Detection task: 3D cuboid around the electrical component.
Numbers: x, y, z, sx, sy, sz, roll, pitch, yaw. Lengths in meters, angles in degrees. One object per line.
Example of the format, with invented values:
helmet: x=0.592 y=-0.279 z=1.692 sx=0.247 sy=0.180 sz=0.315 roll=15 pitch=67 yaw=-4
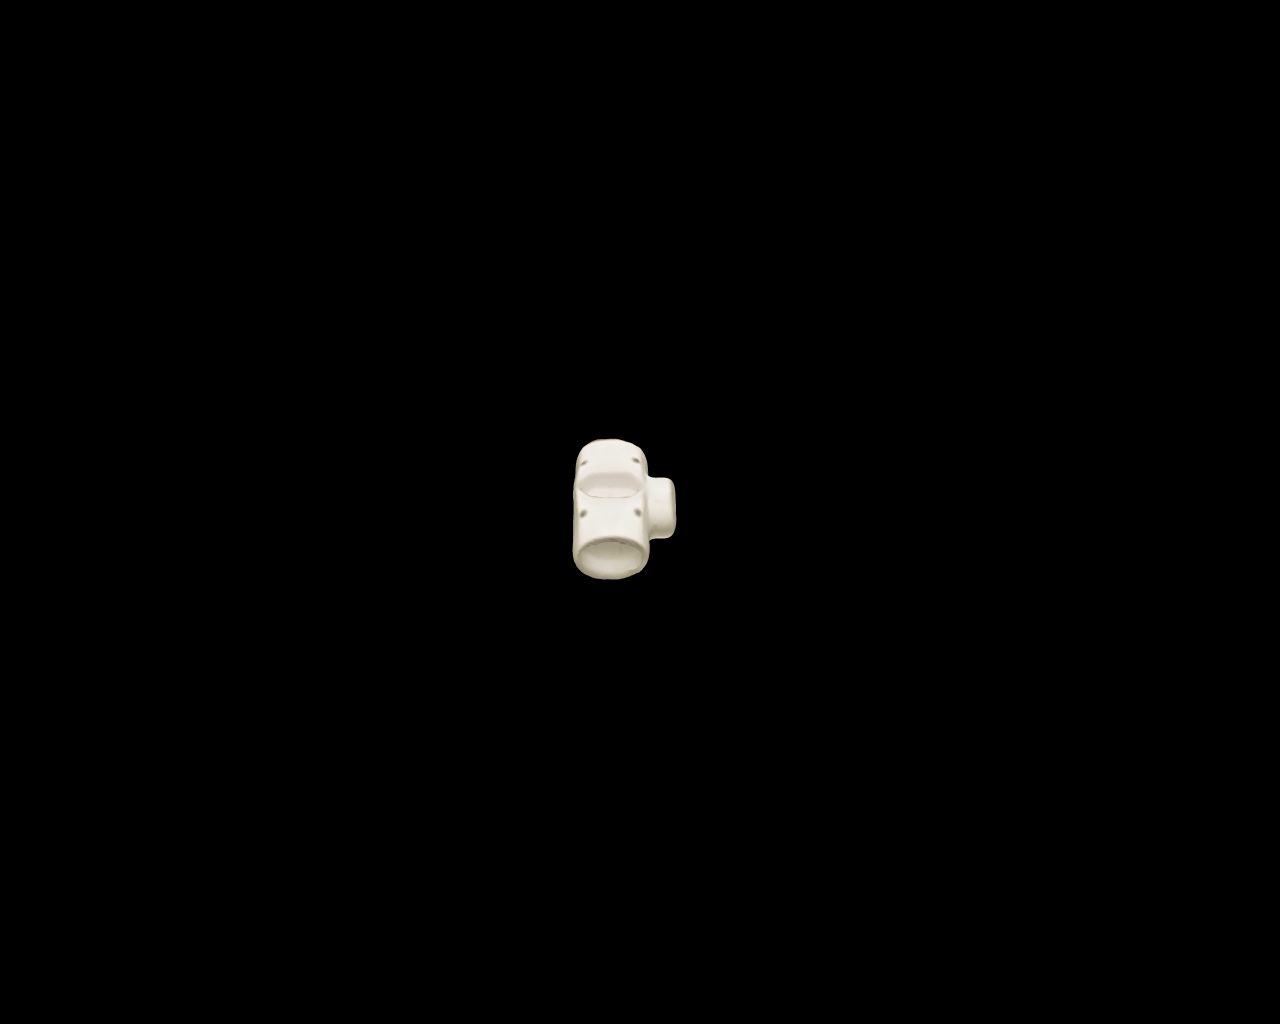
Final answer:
electrical component: x=0.001 y=-0.003 z=0.650 sx=0.079 sy=0.077 sz=0.043 roll=0 pitch=-39 yaw=0
